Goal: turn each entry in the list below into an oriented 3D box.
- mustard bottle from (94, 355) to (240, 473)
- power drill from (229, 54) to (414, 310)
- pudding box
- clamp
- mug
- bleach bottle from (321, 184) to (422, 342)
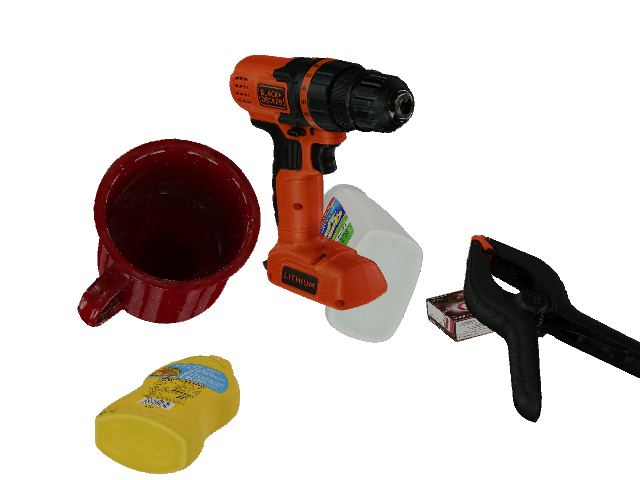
[{"bbox_3d":[-0.132,0.157,1.036,0.096,0.058,0.191,8,18,17],"label":"mustard bottle"},{"bbox_3d":[0.006,-0.046,0.809,0.057,0.188,0.185,-19,24,-34],"label":"power drill"},{"bbox_3d":[0.221,0.102,1.528,0.113,0.039,0.090,-15,21,-17],"label":"pudding box"},{"bbox_3d":[0.170,0.058,0.799,0.120,0.039,0.171,-4,45,-21],"label":"clamp"},{"bbox_3d":[-0.096,0.008,0.624,0.093,0.117,0.082,40,-27,4],"label":"mug"},{"bbox_3d":[0.027,0.008,1.017,0.068,0.102,0.251,20,10,-14],"label":"bleach bottle"}]
